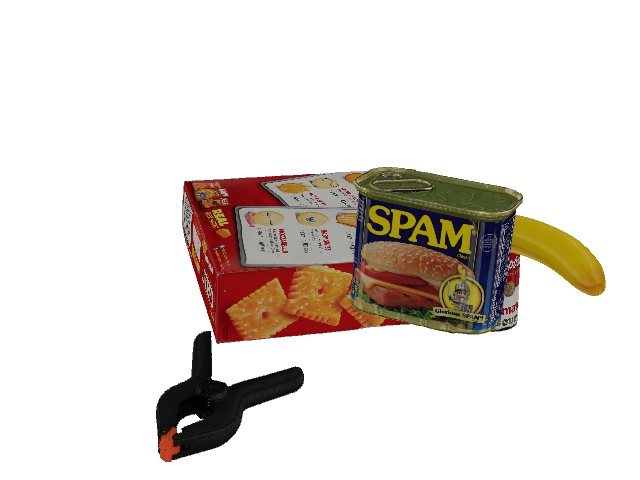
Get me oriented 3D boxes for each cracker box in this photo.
[{"bbox_3d":[0.003,0.008,0.880,0.213,0.072,0.164,-4,29,-15],"label":"cracker box"}]

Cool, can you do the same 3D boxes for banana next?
[{"bbox_3d":[0.202,0.009,1.027,0.069,0.037,0.198,-40,38,-28],"label":"banana"}]

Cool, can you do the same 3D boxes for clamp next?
[{"bbox_3d":[-0.108,0.144,1.014,0.120,0.039,0.171,20,31,29],"label":"clamp"}]

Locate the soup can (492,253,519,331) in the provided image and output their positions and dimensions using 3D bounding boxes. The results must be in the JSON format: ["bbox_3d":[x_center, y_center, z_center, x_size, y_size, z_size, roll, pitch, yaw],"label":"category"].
[{"bbox_3d":[0.198,0.047,1.245,0.068,0.102,0.068,-1,18,0],"label":"soup can"}]

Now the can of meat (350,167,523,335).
[{"bbox_3d":[0.070,0.006,0.672,0.102,0.084,0.057,13,22,23],"label":"can of meat"}]
